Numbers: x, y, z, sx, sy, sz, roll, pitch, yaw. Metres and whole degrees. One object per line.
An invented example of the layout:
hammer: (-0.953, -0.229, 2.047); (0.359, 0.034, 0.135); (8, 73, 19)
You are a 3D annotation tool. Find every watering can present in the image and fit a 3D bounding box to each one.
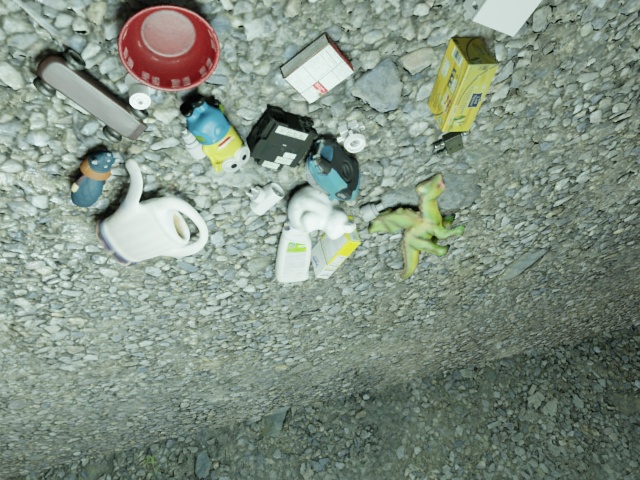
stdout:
watering can: (-0.394, -0.046, 1.138); (0.224, 0.106, 0.341); (-21, 145, 8)

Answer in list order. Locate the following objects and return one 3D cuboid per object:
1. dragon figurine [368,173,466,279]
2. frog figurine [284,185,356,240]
dragon figurine: (0.251, -0.027, 1.465); (0.242, 0.125, 0.401); (20, 132, -16)
frog figurine: (0.004, -0.062, 1.228); (0.139, 0.160, 0.120); (-27, 126, -45)
